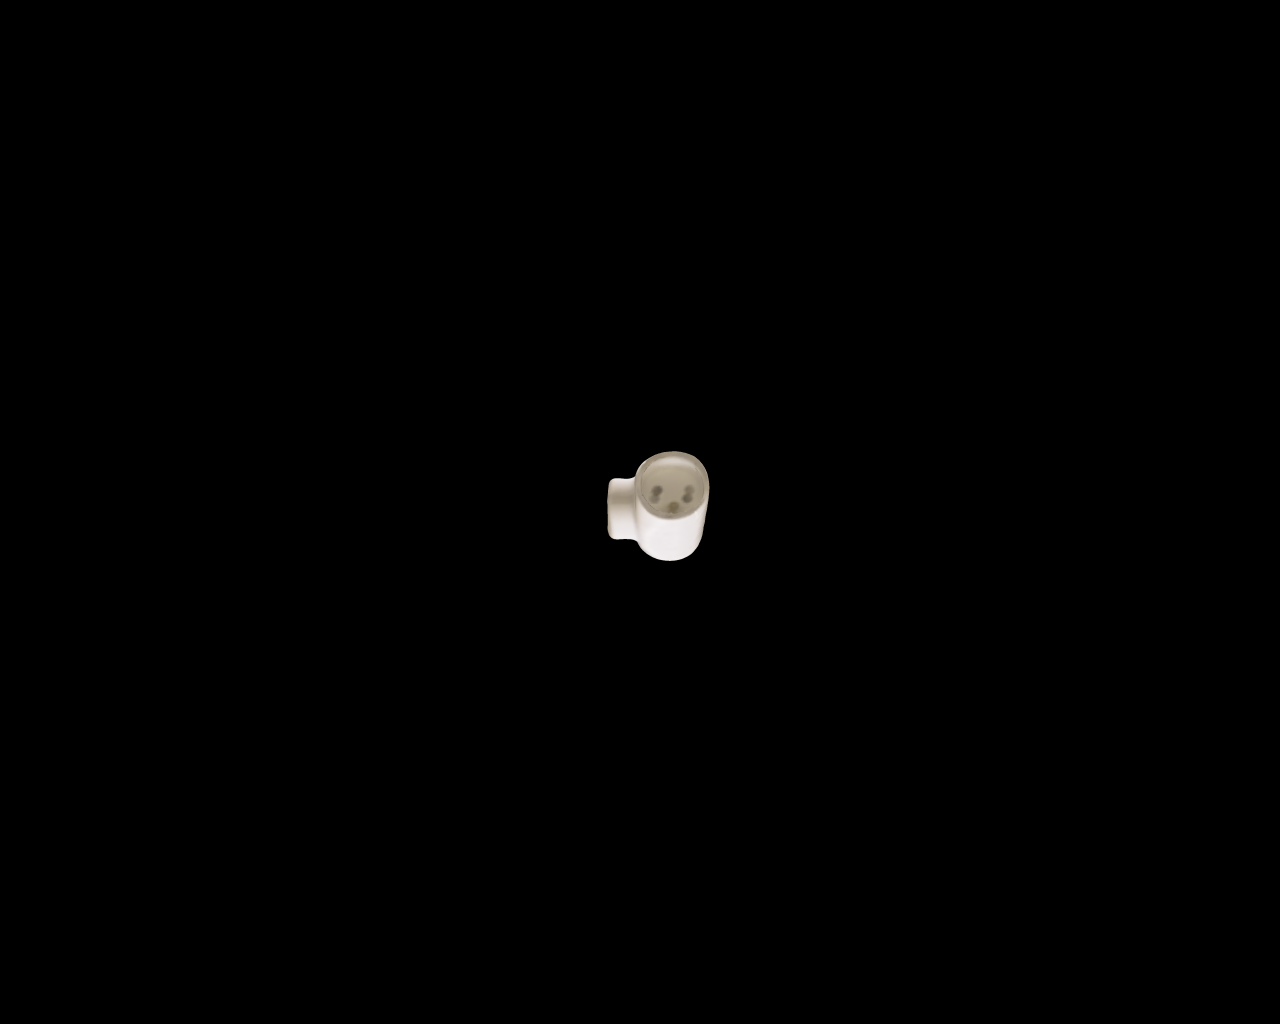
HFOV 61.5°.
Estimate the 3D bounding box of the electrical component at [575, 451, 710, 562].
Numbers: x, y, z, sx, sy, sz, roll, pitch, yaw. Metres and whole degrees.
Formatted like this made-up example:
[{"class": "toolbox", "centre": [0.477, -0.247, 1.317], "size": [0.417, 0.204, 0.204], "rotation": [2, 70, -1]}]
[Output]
[{"class": "electrical component", "centre": [0.001, -0.003, 0.650], "size": [0.079, 0.044, 0.077], "rotation": [0, -21, 0]}]
